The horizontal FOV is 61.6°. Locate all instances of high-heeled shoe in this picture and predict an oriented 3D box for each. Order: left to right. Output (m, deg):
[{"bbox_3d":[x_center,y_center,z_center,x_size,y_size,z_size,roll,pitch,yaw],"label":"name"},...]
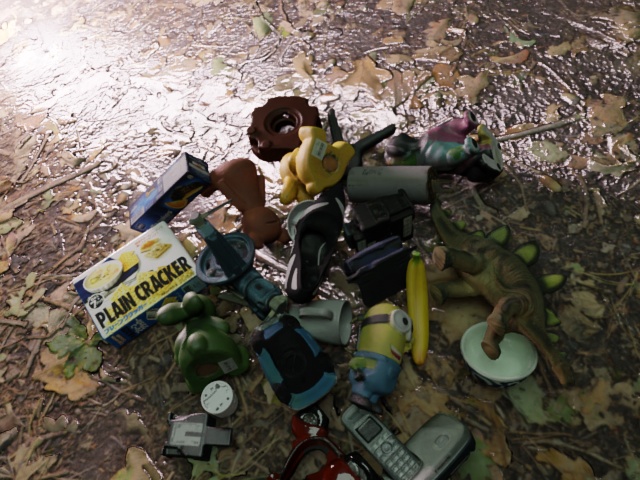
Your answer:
[{"bbox_3d":[-0.002,-0.003,0.975,0.086,0.145,0.248,21,81,-7],"label":"high-heeled shoe"}]

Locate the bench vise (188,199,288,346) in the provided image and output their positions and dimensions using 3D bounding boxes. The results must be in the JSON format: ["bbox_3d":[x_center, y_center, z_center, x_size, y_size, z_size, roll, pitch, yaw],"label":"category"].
[{"bbox_3d":[-0.157,0.045,0.968,0.129,0.240,0.224,-36,45,-9],"label":"bench vise"}]

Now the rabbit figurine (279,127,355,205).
[{"bbox_3d":[-0.026,-0.141,1.117,0.173,0.122,0.162,8,86,55],"label":"rabbit figurine"}]

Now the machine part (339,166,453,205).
[{"bbox_3d":[0.143,-0.110,1.073,0.243,0.079,0.079,5,60,27],"label":"machine part"}]

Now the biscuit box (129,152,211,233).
[{"bbox_3d":[-0.312,-0.090,1.106,0.203,0.062,0.059,-37,50,26],"label":"biscuit box"}]

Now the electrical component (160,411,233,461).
[{"bbox_3d":[-0.202,0.330,0.905,0.119,0.047,0.075,-3,60,6],"label":"electrical component"}]

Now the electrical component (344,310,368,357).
[{"bbox_3d":[0.088,0.177,0.954,0.078,0.045,0.102,9,62,15],"label":"electrical component"}]

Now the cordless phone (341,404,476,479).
[{"bbox_3d":[0.135,0.307,0.852,0.146,0.088,0.184,-41,58,-15],"label":"cordless phone"}]

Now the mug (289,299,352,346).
[{"bbox_3d":[-0.007,0.144,0.958,0.107,0.109,0.081,-1,72,21],"label":"mug"}]

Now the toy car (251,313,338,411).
[{"bbox_3d":[-0.049,0.211,0.920,0.109,0.102,0.162,-33,70,-17],"label":"toy car"}]

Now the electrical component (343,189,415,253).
[{"bbox_3d":[0.111,-0.027,1.031,0.134,0.114,0.058,-21,58,-6],"label":"electrical component"}]

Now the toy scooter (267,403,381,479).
[{"bbox_3d":[-0.004,0.362,0.843,0.135,0.075,0.184,-40,59,-15],"label":"toy scooter"}]

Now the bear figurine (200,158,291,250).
[{"bbox_3d":[-0.151,-0.065,1.109,0.120,0.132,0.195,-21,86,-42],"label":"bear figurine"}]

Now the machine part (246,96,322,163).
[{"bbox_3d":[-0.080,-0.255,1.227,0.179,0.056,0.179,-3,59,5],"label":"machine part"}]

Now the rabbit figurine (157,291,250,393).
[{"bbox_3d":[-0.224,0.162,0.964,0.121,0.158,0.170,-30,45,2],"label":"rabbit figurine"}]

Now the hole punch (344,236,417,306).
[{"bbox_3d":[0.104,0.043,0.995,0.142,0.115,0.092,-24,51,-6],"label":"hole punch"}]

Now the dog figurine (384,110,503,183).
[{"bbox_3d":[0.241,-0.167,1.109,0.219,0.191,0.108,-17,55,39],"label":"dog figurine"}]

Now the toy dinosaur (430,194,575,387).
[{"bbox_3d":[0.292,0.053,0.946,0.198,0.105,0.472,-13,48,-23],"label":"toy dinosaur"}]

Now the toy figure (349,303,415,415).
[{"bbox_3d":[0.094,0.188,0.881,0.089,0.082,0.180,16,66,21],"label":"toy figure"}]
